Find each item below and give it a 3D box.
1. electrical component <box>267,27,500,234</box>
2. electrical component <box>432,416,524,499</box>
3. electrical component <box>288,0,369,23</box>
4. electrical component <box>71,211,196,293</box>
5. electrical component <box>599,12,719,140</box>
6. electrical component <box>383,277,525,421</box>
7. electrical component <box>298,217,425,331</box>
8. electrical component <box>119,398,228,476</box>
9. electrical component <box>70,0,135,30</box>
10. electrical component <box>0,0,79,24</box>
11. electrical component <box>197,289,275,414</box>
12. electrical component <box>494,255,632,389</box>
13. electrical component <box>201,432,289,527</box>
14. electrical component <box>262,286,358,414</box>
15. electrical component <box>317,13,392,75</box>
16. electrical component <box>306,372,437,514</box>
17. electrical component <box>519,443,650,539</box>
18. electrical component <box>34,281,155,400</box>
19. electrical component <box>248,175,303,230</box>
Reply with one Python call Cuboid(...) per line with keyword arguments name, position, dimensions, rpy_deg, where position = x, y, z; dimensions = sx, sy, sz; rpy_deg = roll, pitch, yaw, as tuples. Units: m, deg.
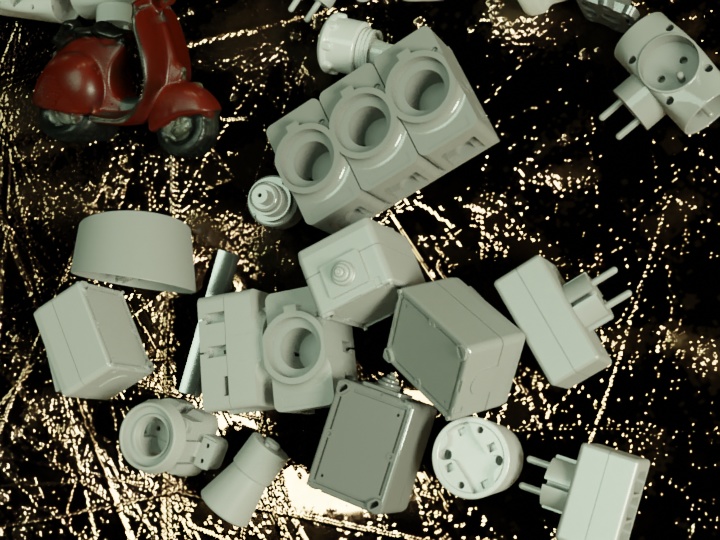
Cuboid(name="electrical component", position=(0.014, -0.103, 0.814), dimensions=(0.150, 0.062, 0.089), rpy_deg=(-30, 70, 16))
Cuboid(name="electrical component", position=(0.084, 0.131, 0.750), dimensions=(0.055, 0.047, 0.055), rpy_deg=(-4, 79, 23))
Cuboid(name="electrical component", position=(-0.028, -0.237, 0.866), dimensions=(0.077, 0.043, 0.079), rpy_deg=(37, 97, 25))
Cuboid(name="electrical component", position=(-0.181, -0.008, 0.866), dimensions=(0.099, 0.099, 0.064), rpy_deg=(-8, 71, 23))
Cuboid(name="electrical component", position=(0.203, -0.124, 0.743), dimensions=(0.079, 0.044, 0.077), rpy_deg=(-41, 67, 13))
Cuboid(name="electrical component", position=(0.064, 0.049, 0.753), dimensions=(0.096, 0.061, 0.061), rpy_deg=(43, 133, 42))
Cuboid(name="electrical component", position=(0.000, 0.000, 0.783), dimensions=(0.062, 0.096, 0.061), rpy_deg=(-27, 71, 18))
Cuboid(name="electrical component", position=(-0.152, 0.132, 0.850), dimensions=(0.078, 0.057, 0.058), rpy_deg=(21, 90, 26))
Cuboid(name="electrical component", position=(-0.213, -0.231, 0.947), dimensions=(0.077, 0.044, 0.079), rpy_deg=(-5, 79, 23))
Cuboid(name="electrical component", position=(-0.295, -0.269, 0.990), dimensions=(0.077, 0.043, 0.079), rpy_deg=(13, 87, 25))
Cuboid(name="electrical component", position=(-0.088, 0.064, 0.836), dimensions=(0.056, 0.050, 0.089), rpy_deg=(-10, 77, 22))
Cuboid(name="electrical component", position=(0.149, 0.027, 0.740), dimensions=(0.076, 0.047, 0.083), rpy_deg=(-33, 70, 15))
Cuboid(name="electrical component", position=(-0.086, 0.158, 0.825), dimensions=(0.044, 0.044, 0.065), rpy_deg=(38, 92, 25))
Cuboid(name="electrical component", position=(-0.038, 0.061, 0.812), dimensions=(0.050, 0.056, 0.089), rpy_deg=(-11, 77, 22))
Cuboid(name="electrical component", position=(0.000, -0.173, 0.843), dimensions=(0.062, 0.048, 0.048), rpy_deg=(16, 88, 18))
Cuboid(name="electrical component", position=(0.013, 0.121, 0.776), dimensions=(0.062, 0.061, 0.096), rpy_deg=(17, 88, 25))
Cuboid(name="electrical component", position=(0.145, 0.147, 0.720), dimensions=(0.077, 0.047, 0.065), rpy_deg=(15, 87, 25))
Cuboid(name="electrical component", position=(-0.226, 0.056, 0.893), dimensions=(0.061, 0.062, 0.096), rpy_deg=(-32, 70, 16))
Cuboid(name="electrical component", position=(-0.068, -0.054, 0.837), dimensions=(0.040, 0.078, 0.040), rpy_deg=(0, 87, 10))
